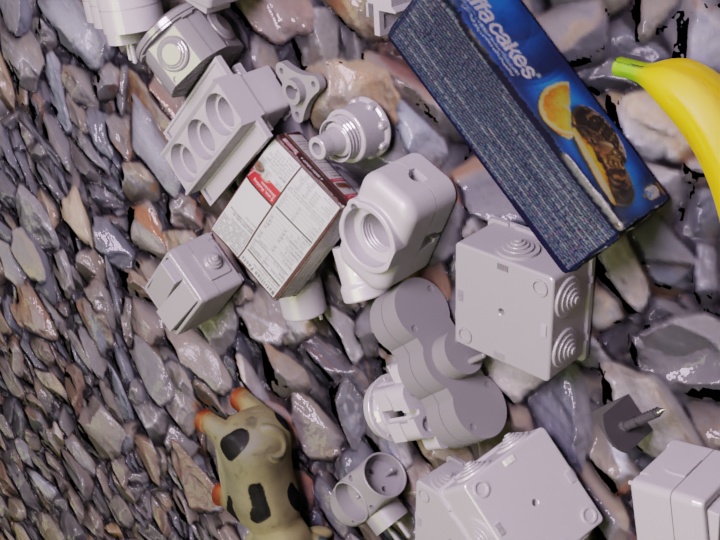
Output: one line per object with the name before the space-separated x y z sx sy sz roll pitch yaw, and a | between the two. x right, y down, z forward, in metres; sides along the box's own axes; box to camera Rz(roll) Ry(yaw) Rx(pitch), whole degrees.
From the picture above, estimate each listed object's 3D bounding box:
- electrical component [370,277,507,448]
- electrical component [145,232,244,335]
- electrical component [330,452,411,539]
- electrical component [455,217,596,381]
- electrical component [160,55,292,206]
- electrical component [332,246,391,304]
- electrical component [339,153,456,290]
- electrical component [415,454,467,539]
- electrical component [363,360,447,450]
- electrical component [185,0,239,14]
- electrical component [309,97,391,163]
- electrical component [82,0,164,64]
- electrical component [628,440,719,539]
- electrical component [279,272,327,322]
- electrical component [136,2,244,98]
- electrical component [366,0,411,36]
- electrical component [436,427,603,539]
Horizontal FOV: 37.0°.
electrical component | 0.070 0.068 0.831 0.074 0.052 0.138 -34 86 51
electrical component | -0.163 0.012 1.047 0.061 0.061 0.096 54 141 8
electrical component | 0.018 0.216 0.984 0.079 0.044 0.077 52 141 12
electrical component | 0.113 0.021 0.757 0.100 0.048 0.099 23 128 38
electrical component | -0.112 -0.119 0.910 0.078 0.063 0.121 57 141 5
electrical component | 0.000 0.000 0.878 0.040 0.040 0.046 -9 100 50
electrical component | 0.025 -0.034 0.813 0.054 0.059 0.095 43 138 21
electrical component | 0.091 0.217 0.899 0.100 0.048 0.099 26 127 40
electrical component | 0.040 0.111 0.886 0.057 0.058 0.078 -19 98 48
electrical component | -0.117 -0.242 0.842 0.096 0.062 0.061 31 133 32
electrical component | -0.011 -0.101 0.810 0.048 0.062 0.048 26 130 36
electrical component | -0.205 -0.216 0.934 0.138 0.052 0.073 -141 38 -60
electrical component | 0.225 0.172 0.715 0.061 0.062 0.096 10 119 45
electrical component | -0.054 0.009 0.942 0.040 0.040 0.078 9 119 45
electrical component | -0.141 -0.184 0.891 0.051 0.080 0.080 53 141 2
electrical component | 0.015 -0.206 0.734 0.064 0.042 0.081 23 127 40
electrical component | 0.121 0.176 0.805 0.099 0.100 0.048 57 154 5
